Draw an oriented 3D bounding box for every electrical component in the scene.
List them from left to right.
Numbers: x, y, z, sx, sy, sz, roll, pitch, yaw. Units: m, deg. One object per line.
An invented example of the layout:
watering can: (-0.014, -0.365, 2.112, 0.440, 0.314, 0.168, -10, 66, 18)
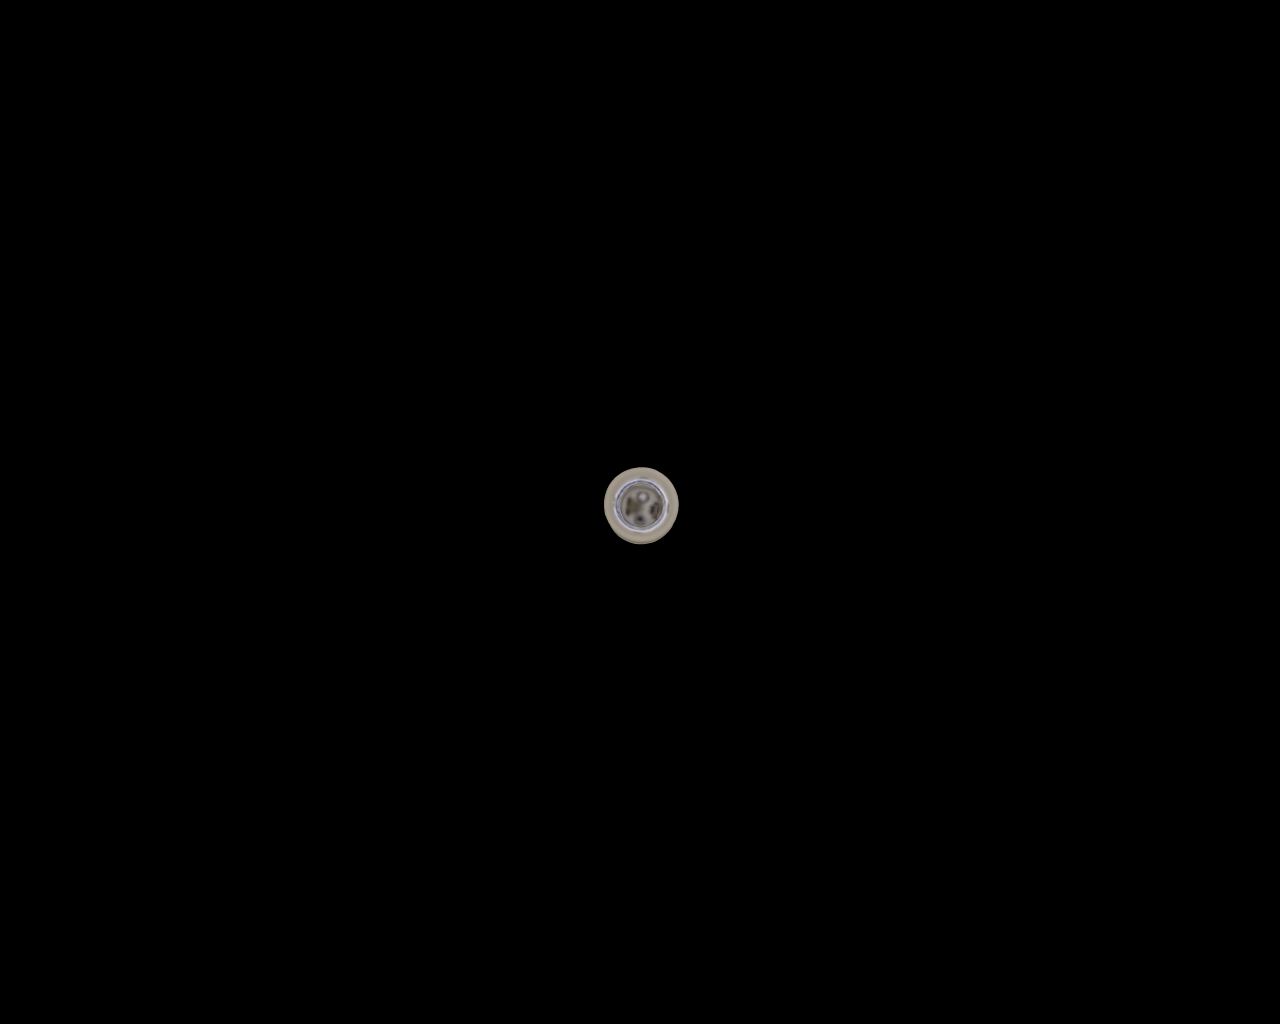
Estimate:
electrical component: (0.001, -0.003, 0.650, 0.045, 0.045, 0.055, 0, -4, 0)
